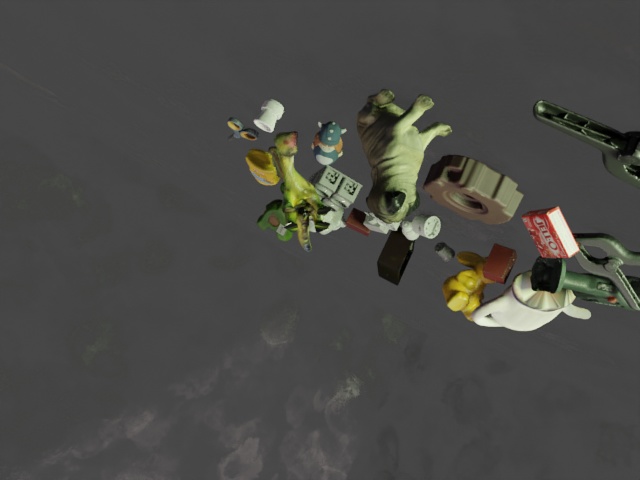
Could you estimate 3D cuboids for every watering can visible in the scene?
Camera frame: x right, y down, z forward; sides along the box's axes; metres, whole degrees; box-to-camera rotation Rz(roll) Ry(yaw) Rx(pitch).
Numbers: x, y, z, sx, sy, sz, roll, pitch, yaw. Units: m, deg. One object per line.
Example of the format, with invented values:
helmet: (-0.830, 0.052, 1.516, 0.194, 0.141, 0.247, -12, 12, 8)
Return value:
watering can: (0.549, 0.155, 1.262, 0.348, 0.106, 0.219, -3, 150, -10)

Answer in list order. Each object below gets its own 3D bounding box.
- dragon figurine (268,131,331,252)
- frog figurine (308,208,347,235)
dragon figurine: (-0.070, -0.136, 1.331, 0.402, 0.122, 0.247, 98, 152, -66)
frog figurine: (0.005, -0.079, 1.567, 0.158, 0.122, 0.140, 28, -153, -56)
